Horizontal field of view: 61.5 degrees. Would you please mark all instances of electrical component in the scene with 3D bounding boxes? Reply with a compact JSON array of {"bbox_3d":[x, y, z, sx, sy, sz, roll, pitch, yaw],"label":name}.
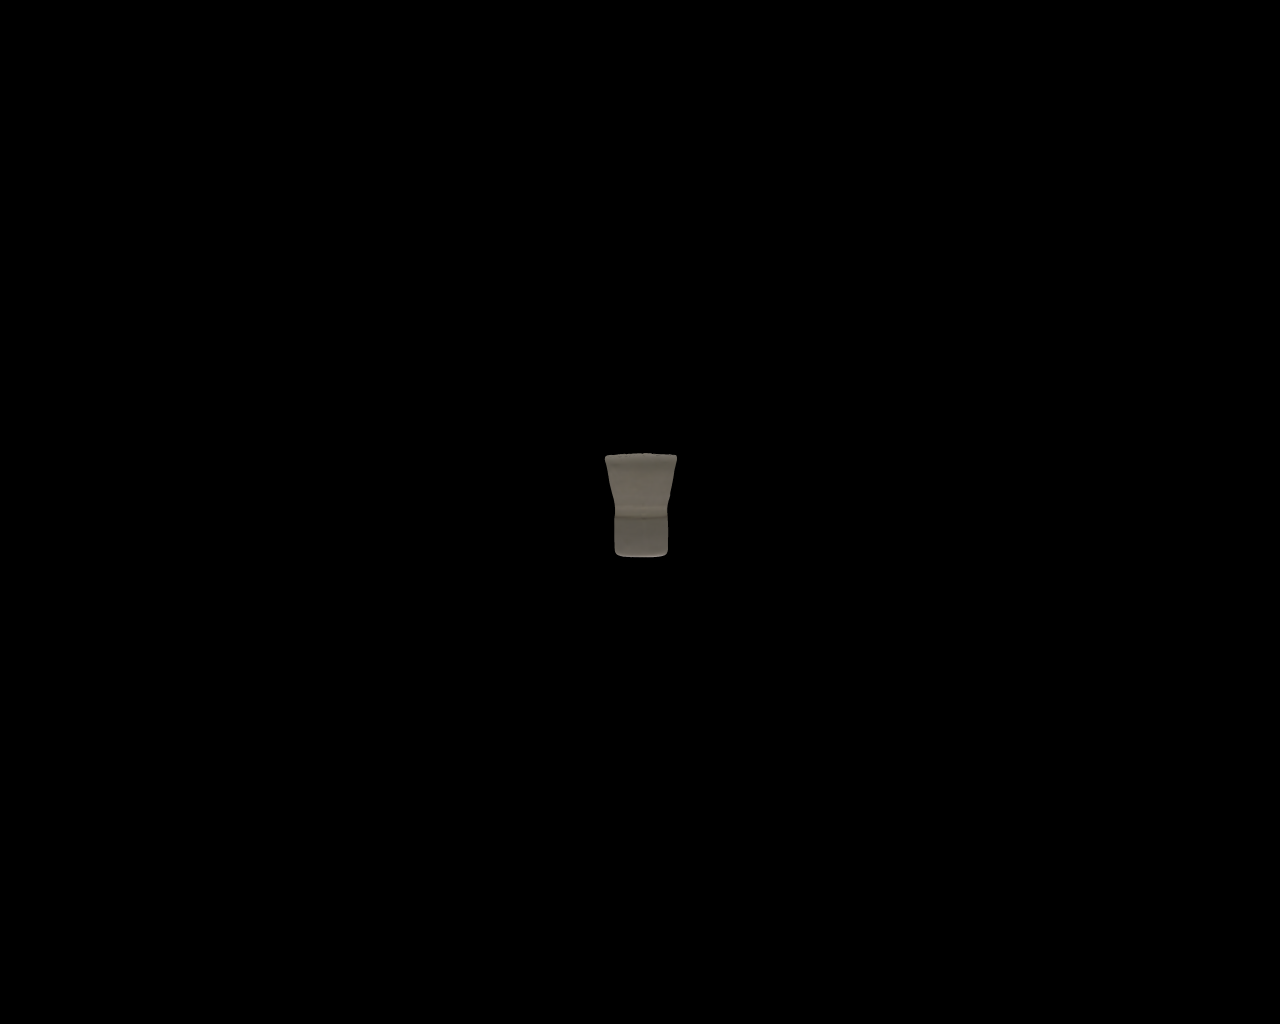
[{"bbox_3d":[0.001,-0.003,0.650,0.044,0.065,0.044,0,3,0],"label":"electrical component"}]
